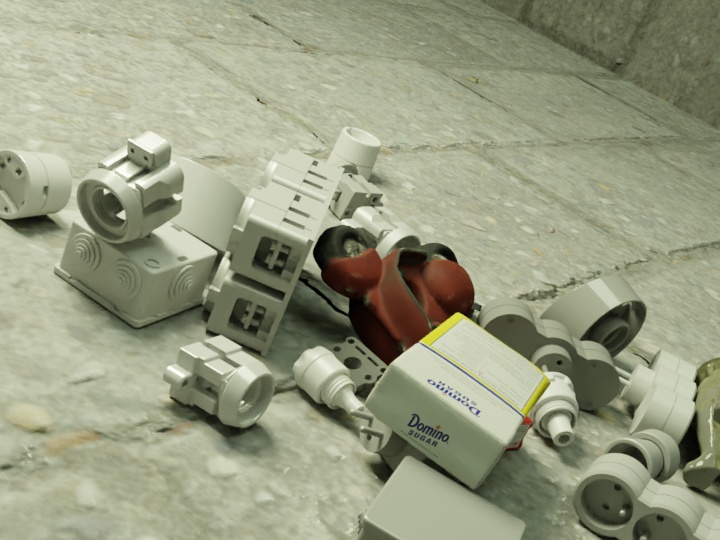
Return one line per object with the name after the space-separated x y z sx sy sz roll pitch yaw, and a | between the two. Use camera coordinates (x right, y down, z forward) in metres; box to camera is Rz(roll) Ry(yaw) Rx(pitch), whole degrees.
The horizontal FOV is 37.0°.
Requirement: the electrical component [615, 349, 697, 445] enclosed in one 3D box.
0.267 0.111 1.000 0.074 0.052 0.138 28 23 8 | electrical component

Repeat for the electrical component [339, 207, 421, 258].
0.022 -0.025 1.054 0.078 0.058 0.057 -3 32 -48 | electrical component

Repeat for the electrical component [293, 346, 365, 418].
-0.020 0.086 0.797 0.061 0.035 0.035 41 28 30 | electrical component

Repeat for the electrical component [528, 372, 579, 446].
0.161 0.119 0.893 0.048 0.048 0.062 16 31 -19 | electrical component

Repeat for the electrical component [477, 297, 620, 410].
0.168 0.082 0.952 0.138 0.052 0.073 28 21 -10 | electrical component

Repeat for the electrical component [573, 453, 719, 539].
0.232 0.185 0.803 0.138 0.052 0.074 32 24 18 | electrical component

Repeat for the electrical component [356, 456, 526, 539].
0.045 0.171 0.657 0.100 0.048 0.100 29 23 11 | electrical component

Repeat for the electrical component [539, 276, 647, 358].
0.226 0.048 1.047 0.099 0.099 0.064 2 38 -42 | electrical component

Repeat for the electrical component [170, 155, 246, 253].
-0.149 -0.055 0.927 0.099 0.064 0.099 22 -15 6 | electrical component

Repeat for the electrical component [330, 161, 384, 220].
-0.014 -0.086 1.166 0.066 0.048 0.055 0 40 -46 | electrical component

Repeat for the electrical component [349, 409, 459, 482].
0.027 0.115 0.760 0.079 0.043 0.077 22 20 -34 | electrical component

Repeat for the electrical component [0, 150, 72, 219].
-0.268 -0.069 0.870 0.055 0.055 0.047 35 21 24 | electrical component

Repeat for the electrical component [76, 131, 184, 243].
-0.169 -0.055 0.787 0.058 0.078 0.057 30 43 18 | electrical component

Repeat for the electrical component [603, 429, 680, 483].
0.231 0.155 0.879 0.055 0.045 0.045 -3 35 -49 | electrical component

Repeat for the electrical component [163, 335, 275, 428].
-0.092 0.077 0.734 0.055 0.048 0.066 27 22 26 | electrical component

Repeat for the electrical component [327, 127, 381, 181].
-0.006 -0.139 1.285 0.055 0.047 0.055 20 23 -9 | electrical component

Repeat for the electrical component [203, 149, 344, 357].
-0.071 -0.023 0.894 0.060 0.105 0.186 23 23 -3 | electrical component

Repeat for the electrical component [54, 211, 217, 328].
-0.171 -0.007 0.833 0.100 0.048 0.100 31 24 18 | electrical component
